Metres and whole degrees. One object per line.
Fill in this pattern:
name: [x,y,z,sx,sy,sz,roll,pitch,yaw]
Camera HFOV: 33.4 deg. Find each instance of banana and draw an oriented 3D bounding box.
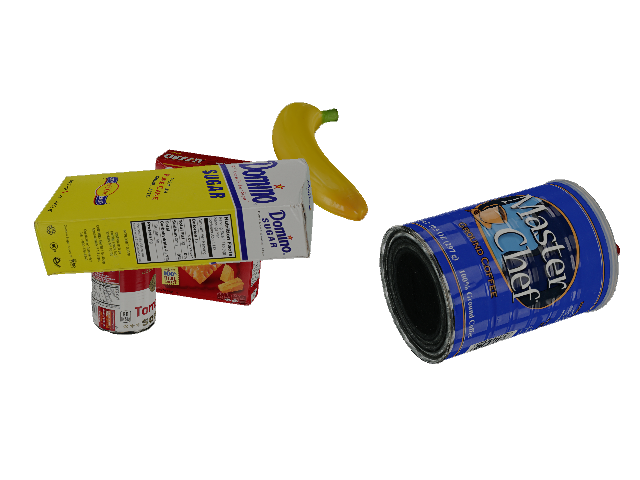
banana: [-0.006,-0.078,0.930,0.069,0.037,0.198,-1,34,-7]

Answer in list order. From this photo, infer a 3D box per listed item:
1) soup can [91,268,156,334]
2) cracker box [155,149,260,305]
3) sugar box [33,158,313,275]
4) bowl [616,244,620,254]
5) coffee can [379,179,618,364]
soup can: [-0.206,0.039,1.117,0.068,0.102,0.068,3,23,-2]
cracker box: [-0.171,-0.018,1.621,0.164,0.214,0.072,9,18,8]
sugar box: [-0.094,-0.018,0.724,0.176,0.048,0.093,-7,23,4]
bowl: [0.227,0.021,1.118,0.162,0.055,0.162,5,17,-2]
coffee can: [0.128,0.021,0.778,0.140,0.103,0.103,-16,6,-20]
